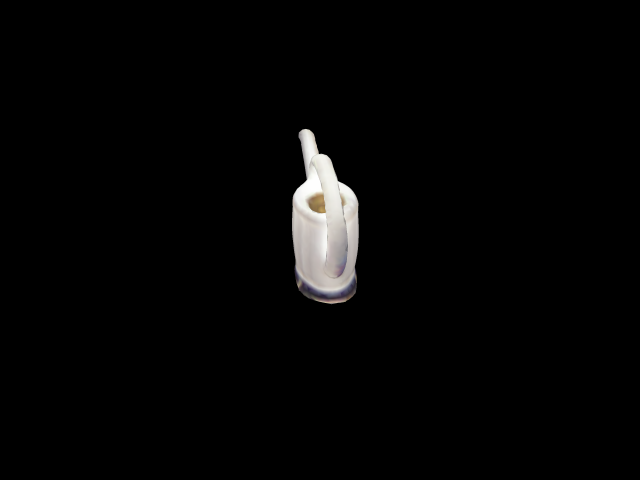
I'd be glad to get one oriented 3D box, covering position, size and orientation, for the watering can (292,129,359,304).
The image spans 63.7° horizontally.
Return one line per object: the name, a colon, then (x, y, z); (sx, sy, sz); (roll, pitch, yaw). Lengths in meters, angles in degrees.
watering can: (0.003, -0.043, 0.850); (0.104, 0.220, 0.355); (-4, 29, -7)
